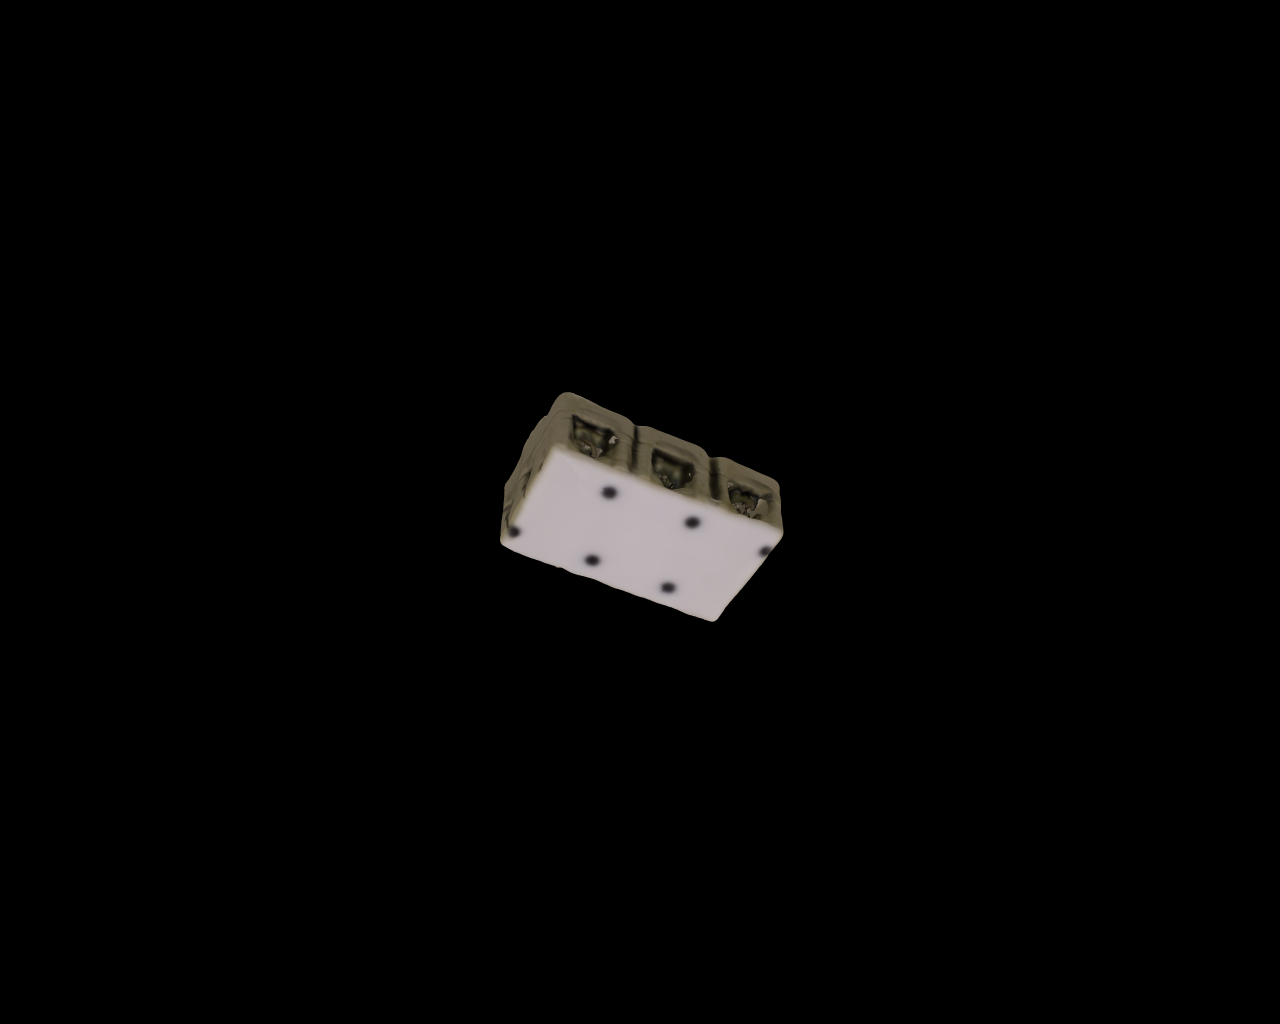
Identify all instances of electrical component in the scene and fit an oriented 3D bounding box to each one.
[{"bbox_3d":[0.001,-0.003,0.650,0.150,0.089,0.062,22,38,-18],"label":"electrical component"}]
